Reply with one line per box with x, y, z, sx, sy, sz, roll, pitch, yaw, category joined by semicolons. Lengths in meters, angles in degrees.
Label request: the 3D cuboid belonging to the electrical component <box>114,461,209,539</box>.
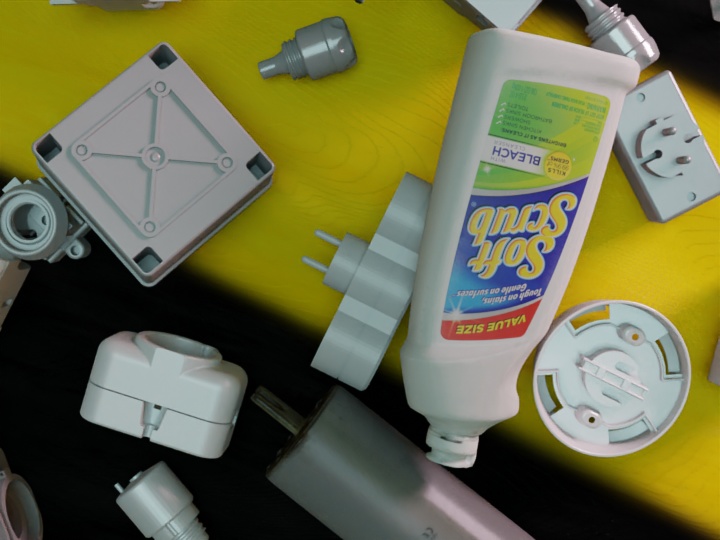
-0.126;0.163;0.711;0.040;0.040;0.078;-40;92;6;electrical component

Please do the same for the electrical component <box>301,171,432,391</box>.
0.000;0.000;0.684;0.074;0.052;0.138;26;95;1;electrical component

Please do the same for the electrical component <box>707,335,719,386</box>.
0.268;0.043;0.676;0.079;0.043;0.077;14;95;2;electrical component

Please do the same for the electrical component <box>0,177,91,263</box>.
-0.206;-0.032;0.692;0.048;0.055;0.066;-44;91;6;electrical component

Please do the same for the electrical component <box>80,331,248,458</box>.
-0.125;0.076;0.697;0.095;0.053;0.059;17;95;2;electrical component

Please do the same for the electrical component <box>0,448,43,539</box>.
-0.269;0.127;0.683;0.060;0.105;0.186;-19;93;4;electrical component

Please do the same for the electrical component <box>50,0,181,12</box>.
-0.150;-0.186;0.672;0.081;0.064;0.042;0;96;3;electrical component

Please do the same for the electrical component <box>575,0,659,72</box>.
0.157;-0.148;0.672;0.035;0.035;0.061;-36;89;5;electrical component

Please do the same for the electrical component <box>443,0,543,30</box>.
0.104;-0.225;0.655;0.089;0.061;0.150;41;96;-1;electrical component

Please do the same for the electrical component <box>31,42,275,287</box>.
-0.127;-0.065;0.671;0.109;0.056;0.108;-42;91;-12;electrical component

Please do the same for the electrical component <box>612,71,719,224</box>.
0.187;-0.075;0.655;0.047;0.075;0.083;-28;93;5;electrical component

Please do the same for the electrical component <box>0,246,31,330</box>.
-0.298;-0.015;0.681;0.150;0.089;0.061;29;96;1;electrical component

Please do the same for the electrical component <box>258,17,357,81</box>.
-0.035;-0.136;0.684;0.061;0.035;0.035;-18;93;7;electrical component

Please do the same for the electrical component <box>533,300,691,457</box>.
0.155;0.065;0.674;0.099;0.064;0.099;0;95;3;electrical component
